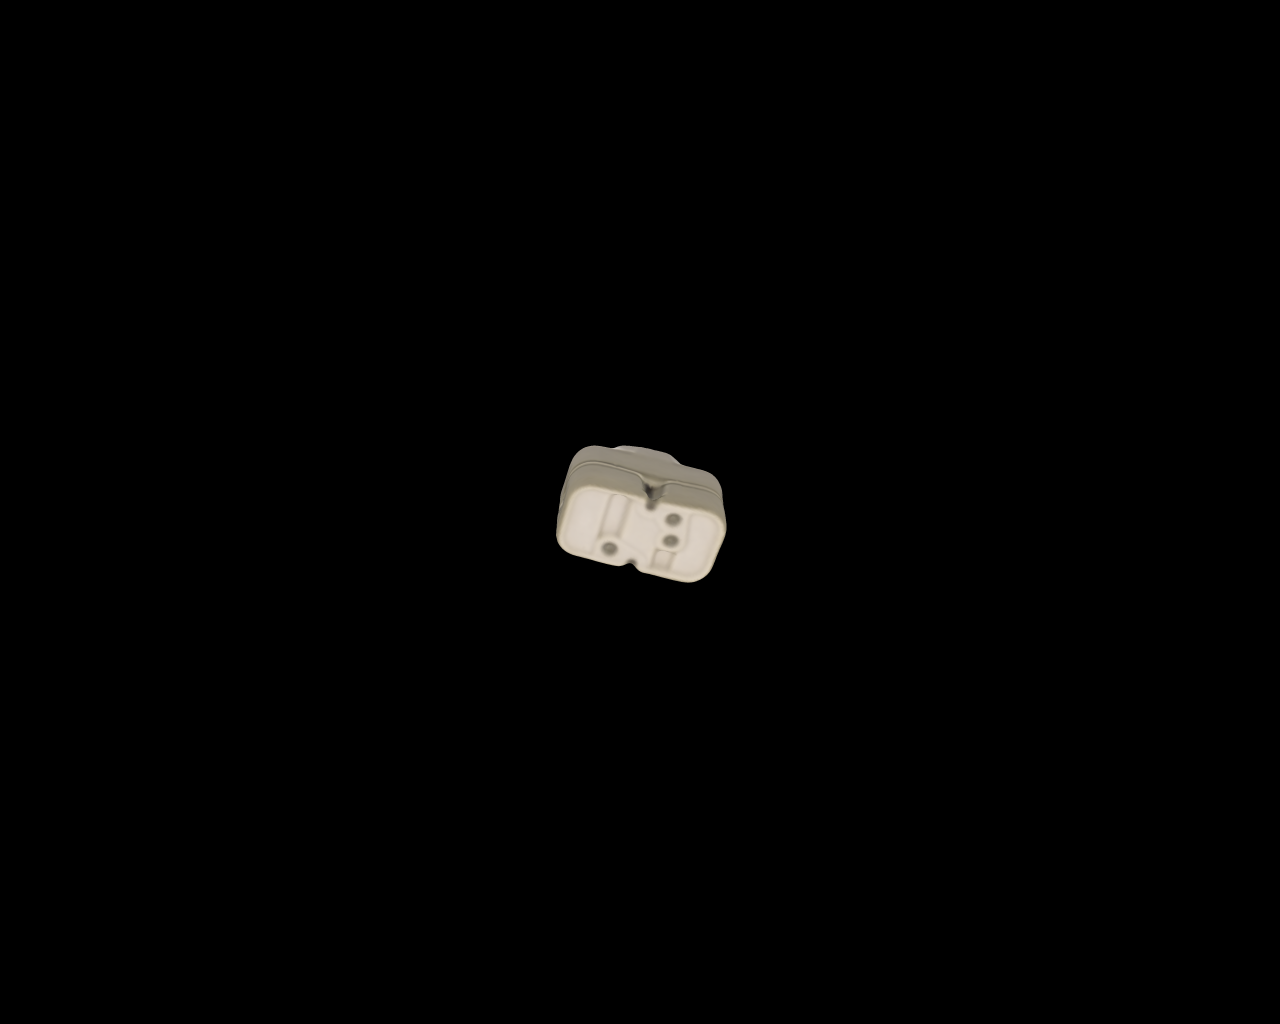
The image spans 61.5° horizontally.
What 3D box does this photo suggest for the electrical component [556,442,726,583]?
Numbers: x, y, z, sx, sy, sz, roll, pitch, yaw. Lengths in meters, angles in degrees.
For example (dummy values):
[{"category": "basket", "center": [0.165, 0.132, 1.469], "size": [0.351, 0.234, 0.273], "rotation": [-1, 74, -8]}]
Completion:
[{"category": "electrical component", "center": [0.001, -0.003, 0.650], "size": [0.095, 0.053, 0.059], "rotation": [14, 33, -9]}]
